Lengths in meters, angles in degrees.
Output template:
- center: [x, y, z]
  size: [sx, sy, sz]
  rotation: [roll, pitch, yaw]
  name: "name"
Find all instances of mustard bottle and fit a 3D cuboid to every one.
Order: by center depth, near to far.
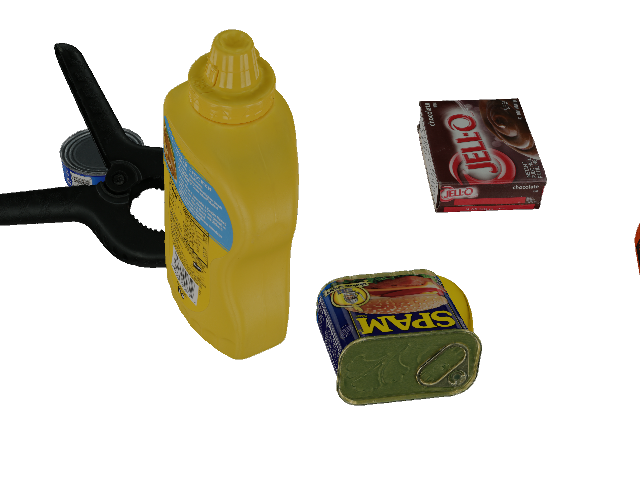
- center: [-0.048, -0.028, 0.550]
  size: [0.058, 0.096, 0.192]
  rotation: [-20, -35, -21]
  name: "mustard bottle"

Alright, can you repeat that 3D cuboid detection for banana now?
- center: [0.123, 0.086, 1.091]
  size: [0.070, 0.037, 0.198]
  rotation: [-28, 29, 10]
  name: "banana"

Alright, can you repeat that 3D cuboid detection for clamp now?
- center: [-0.151, -0.050, 0.798]
  size: [0.210, 0.164, 0.036]
  rotation: [22, -19, -1]
  name: "clamp"

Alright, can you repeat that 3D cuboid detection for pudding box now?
- center: [0.134, -0.074, 0.908]
  size: [0.090, 0.039, 0.113]
  rotation: [-2, 43, -5]
  name: "pudding box"

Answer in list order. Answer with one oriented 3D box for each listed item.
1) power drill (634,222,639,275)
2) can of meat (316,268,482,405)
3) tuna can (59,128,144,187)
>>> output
- center: [0.262, -0.039, 0.737]
  size: [0.057, 0.188, 0.184]
  rotation: [5, 38, 9]
  name: "power drill"
- center: [0.052, 0.066, 0.761]
  size: [0.102, 0.057, 0.084]
  rotation: [-4, 32, -12]
  name: "can of meat"
- center: [-0.224, -0.081, 1.103]
  size: [0.086, 0.034, 0.086]
  rotation: [1, 40, -1]
  name: "tuna can"
